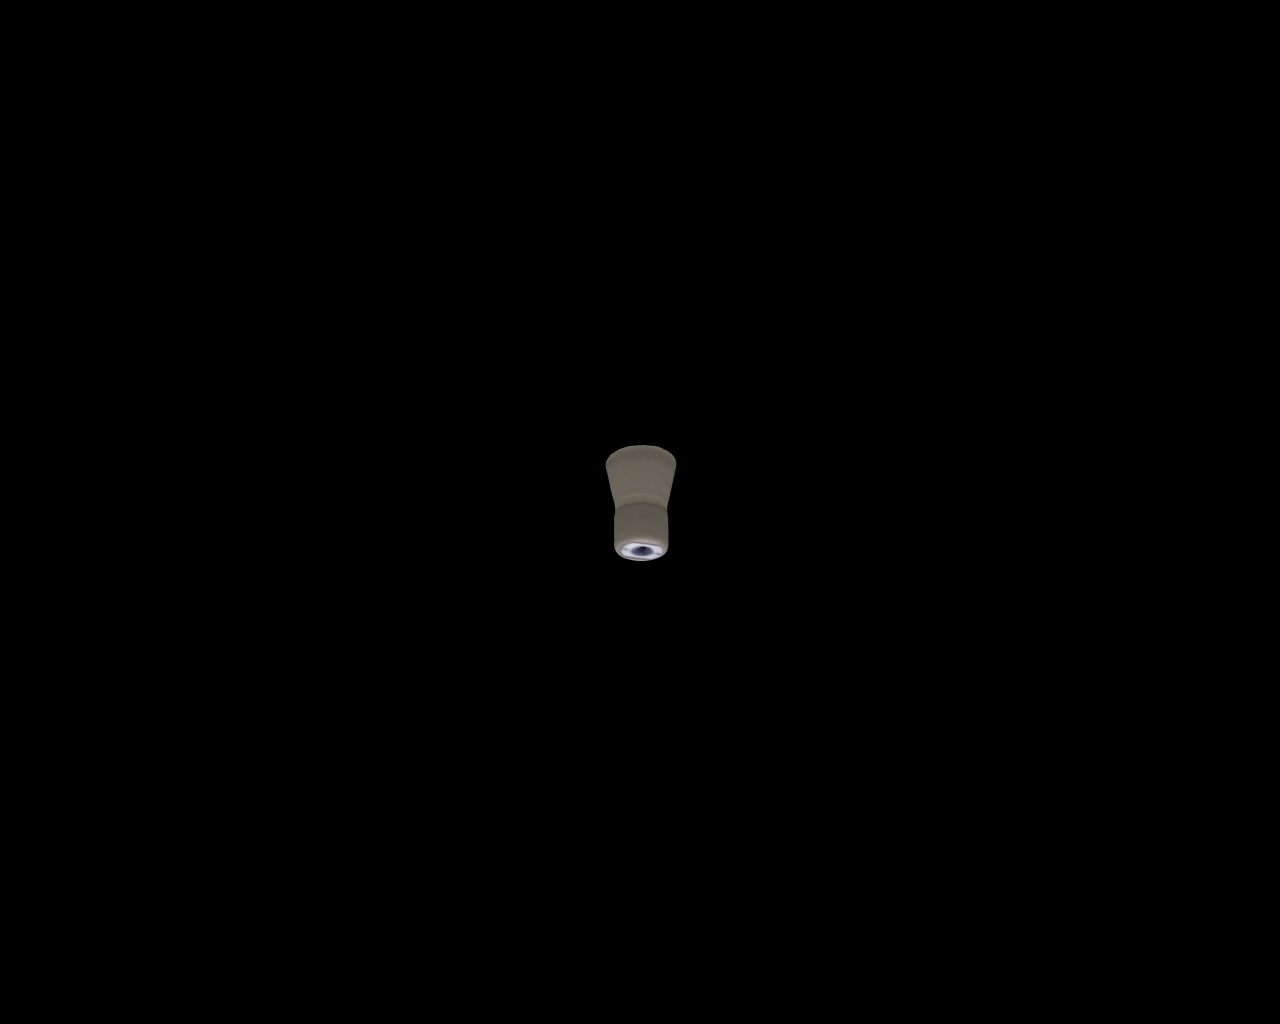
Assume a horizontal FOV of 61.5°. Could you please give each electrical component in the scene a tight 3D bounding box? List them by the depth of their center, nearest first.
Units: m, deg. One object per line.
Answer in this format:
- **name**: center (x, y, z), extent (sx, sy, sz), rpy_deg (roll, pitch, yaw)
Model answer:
- **electrical component**: center (0.001, -0.003, 0.650), extent (0.044, 0.065, 0.044), rpy_deg (0, -27, 0)
